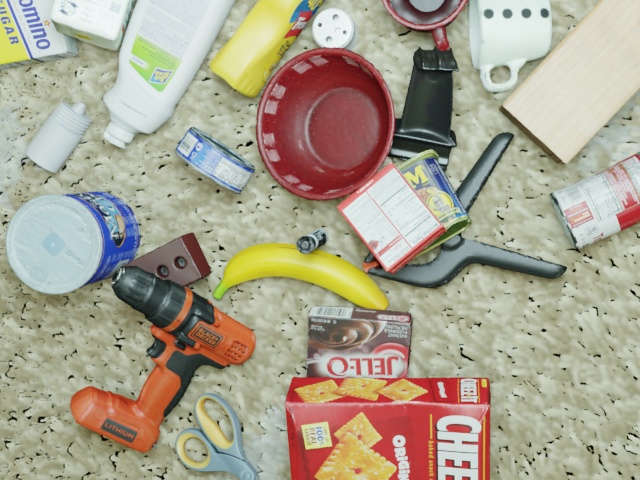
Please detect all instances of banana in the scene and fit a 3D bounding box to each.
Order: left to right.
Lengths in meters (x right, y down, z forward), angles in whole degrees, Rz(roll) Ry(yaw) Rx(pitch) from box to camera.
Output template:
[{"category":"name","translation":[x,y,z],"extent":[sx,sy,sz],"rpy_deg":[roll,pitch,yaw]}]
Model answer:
[{"category":"banana","translation":[-0.021,0.038,1.179],"extent":[0.198,0.037,0.070],"rpy_deg":[5,119,10]}]

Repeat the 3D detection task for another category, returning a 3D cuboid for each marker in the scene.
[{"category":"marker","translation":[-0.007,0.001,1.128],"extent":[0.020,0.121,0.020],"rpy_deg":[1,94,7]}]

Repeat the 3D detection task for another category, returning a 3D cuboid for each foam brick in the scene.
[{"category":"foam brick","translation":[-0.169,0.033,1.187],"extent":[0.078,0.051,0.053],"rpy_deg":[-27,91,9]}]

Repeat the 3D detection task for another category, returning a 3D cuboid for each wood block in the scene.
[{"category":"wood block","translation":[0.287,-0.182,1.091],"extent":[0.090,0.090,0.206],"rpy_deg":[43,98,3]}]

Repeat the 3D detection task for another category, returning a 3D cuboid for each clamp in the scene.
[{"category":"clamp","translation":[0.143,-0.016,1.149],"extent":[0.210,0.036,0.164],"rpy_deg":[-15,83,12]}]

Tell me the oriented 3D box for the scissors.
[{"category":"scissors","translation":[-0.096,0.266,1.181],"extent":[0.096,0.016,0.202],"rpy_deg":[-39,68,19]}]

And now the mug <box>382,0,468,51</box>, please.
[{"category":"mug","translation":[0.114,-0.250,1.114],"extent":[0.093,0.081,0.117],"rpy_deg":[-19,91,8]}]

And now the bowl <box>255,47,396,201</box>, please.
[{"category":"bowl","translation":[0.014,-0.121,1.137],"extent":[0.162,0.055,0.162],"rpy_deg":[0,90,26]}]

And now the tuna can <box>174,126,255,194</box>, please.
[{"category":"tuna can","translation":[-0.113,-0.087,1.154],"extent":[0.086,0.086,0.034],"rpy_deg":[34,96,4]}]

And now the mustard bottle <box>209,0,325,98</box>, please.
[{"category":"mustard bottle","translation":[-0.038,-0.242,1.127],"extent":[0.058,0.096,0.192],"rpy_deg":[38,98,6]}]

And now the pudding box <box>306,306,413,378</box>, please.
[{"category":"pudding box","translation":[0.042,0.121,1.163],"extent":[0.113,0.039,0.090],"rpy_deg":[5,109,9]}]

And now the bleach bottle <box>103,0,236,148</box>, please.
[{"category":"bleach bottle","translation":[-0.173,-0.219,1.165],"extent":[0.102,0.068,0.251],"rpy_deg":[31,100,5]}]

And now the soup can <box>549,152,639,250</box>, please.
[{"category":"soup can","translation":[0.299,-0.040,1.111],"extent":[0.102,0.068,0.068],"rpy_deg":[-25,91,9]}]

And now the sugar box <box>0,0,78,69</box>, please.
[{"category":"sugar box","translation":[-0.367,-0.238,1.197],"extent":[0.176,0.048,0.093],"rpy_deg":[-10,93,9]}]

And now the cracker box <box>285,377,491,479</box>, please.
[{"category":"cracker box","translation":[0.074,0.233,1.141],"extent":[0.214,0.072,0.164],"rpy_deg":[0,110,8]}]

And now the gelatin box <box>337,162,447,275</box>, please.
[{"category":"gelatin box","translation":[0.073,-0.021,1.077],"extent":[0.073,0.030,0.089],"rpy_deg":[-40,75,8]}]

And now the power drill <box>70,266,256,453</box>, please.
[{"category":"power drill","translation":[-0.188,0.131,1.161],"extent":[0.184,0.057,0.188],"rpy_deg":[34,104,-28]}]

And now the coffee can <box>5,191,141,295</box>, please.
[{"category":"coffee can","translation":[-0.263,0.000,1.153],"extent":[0.103,0.140,0.103],"rpy_deg":[1,94,7]}]

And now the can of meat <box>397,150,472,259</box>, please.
[{"category":"can of meat","translation":[0.097,-0.031,1.117],"extent":[0.102,0.057,0.084],"rpy_deg":[-30,75,12]}]
